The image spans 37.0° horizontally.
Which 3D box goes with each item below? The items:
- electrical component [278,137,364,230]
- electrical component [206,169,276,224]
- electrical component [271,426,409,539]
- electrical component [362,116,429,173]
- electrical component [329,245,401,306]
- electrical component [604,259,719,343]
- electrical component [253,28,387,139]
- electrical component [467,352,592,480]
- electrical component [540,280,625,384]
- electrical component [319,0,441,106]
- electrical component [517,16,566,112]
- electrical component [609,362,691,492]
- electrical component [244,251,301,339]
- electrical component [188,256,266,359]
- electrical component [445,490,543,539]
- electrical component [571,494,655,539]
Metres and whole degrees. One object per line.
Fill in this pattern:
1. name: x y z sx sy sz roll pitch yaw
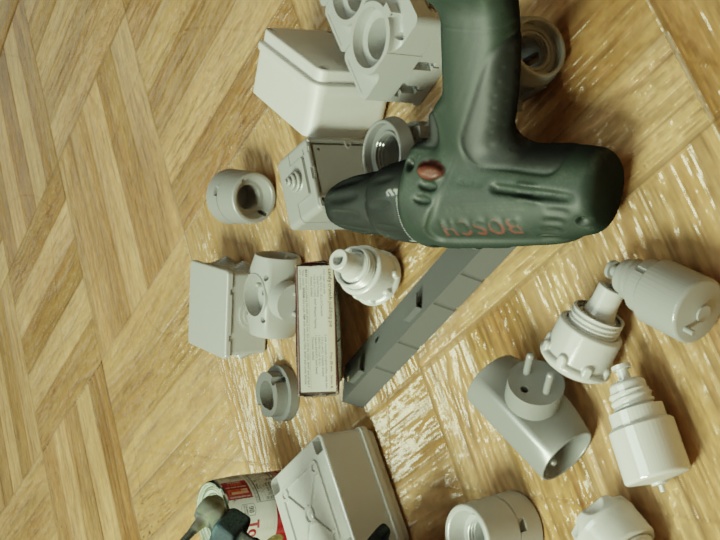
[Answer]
1. electrical component: -0.024 -0.068 0.880 0.061 0.096 0.061 -32 66 53
2. electrical component: -0.116 -0.072 1.060 0.047 0.055 0.055 8 98 53
3. electrical component: -0.020 0.206 0.924 0.108 0.056 0.108 -49 52 46
4. electrical component: 0.039 -0.087 0.819 0.078 0.057 0.058 11 101 56
5. electrical component: 0.000 0.000 0.872 0.048 0.062 0.048 -13 67 32
6. electrical component: 0.175 0.013 0.632 0.078 0.040 0.040 33 119 51
7. electrical component: -0.033 -0.159 0.906 0.113 0.078 0.057 45 130 46
8. electrical component: 0.113 0.085 0.705 0.077 0.043 0.079 46 151 33
9. electrical component: 0.146 0.037 0.676 0.048 0.048 0.062 46 121 46
10. electrical component: 0.016 -0.216 0.842 0.089 0.062 0.150 -51 51 45
11. electrical component: 0.106 -0.142 0.726 0.055 0.048 0.066 -17 77 63
12. electrical component: 0.169 0.094 0.645 0.040 0.040 0.078 -39 60 51
13. electrical component: -0.071 0.027 1.004 0.079 0.044 0.077 20 108 54
14. electrical component: -0.134 0.038 1.097 0.100 0.048 0.099 14 103 56
15. electrical component: 0.093 0.187 0.759 0.055 0.047 0.055 4 95 57
16. electrical component: 0.163 0.171 0.657 0.062 0.043 0.043 52 132 40
